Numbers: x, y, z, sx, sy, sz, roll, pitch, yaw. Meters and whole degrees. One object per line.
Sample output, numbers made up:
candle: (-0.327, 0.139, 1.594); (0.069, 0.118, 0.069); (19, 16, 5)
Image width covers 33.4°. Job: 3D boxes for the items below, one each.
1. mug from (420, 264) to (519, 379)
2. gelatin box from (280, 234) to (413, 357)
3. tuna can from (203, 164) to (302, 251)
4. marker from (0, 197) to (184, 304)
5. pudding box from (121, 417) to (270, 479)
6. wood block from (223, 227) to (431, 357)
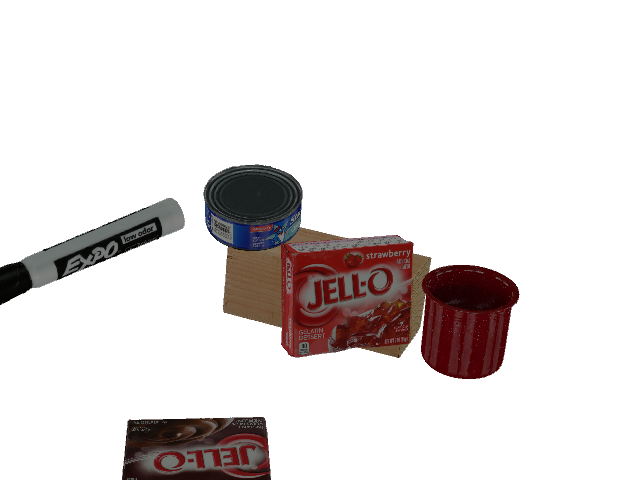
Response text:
mug: (0.139, 0.075, 1.046); (0.093, 0.081, 0.117); (-2, 28, -10)
gelatin box: (0.018, 0.037, 0.725); (0.089, 0.073, 0.030); (-4, 15, -20)
tuna can: (-0.059, -0.029, 0.931); (0.086, 0.034, 0.086); (2, 38, -1)
marker: (-0.127, 0.006, 0.567); (0.120, 0.020, 0.020); (-25, 14, -31)
pudding box: (-0.095, 0.176, 0.820); (0.113, 0.039, 0.090); (-2, 25, -5)
wood block: (0.006, 0.050, 1.177); (0.206, 0.091, 0.090); (14, 23, 17)
